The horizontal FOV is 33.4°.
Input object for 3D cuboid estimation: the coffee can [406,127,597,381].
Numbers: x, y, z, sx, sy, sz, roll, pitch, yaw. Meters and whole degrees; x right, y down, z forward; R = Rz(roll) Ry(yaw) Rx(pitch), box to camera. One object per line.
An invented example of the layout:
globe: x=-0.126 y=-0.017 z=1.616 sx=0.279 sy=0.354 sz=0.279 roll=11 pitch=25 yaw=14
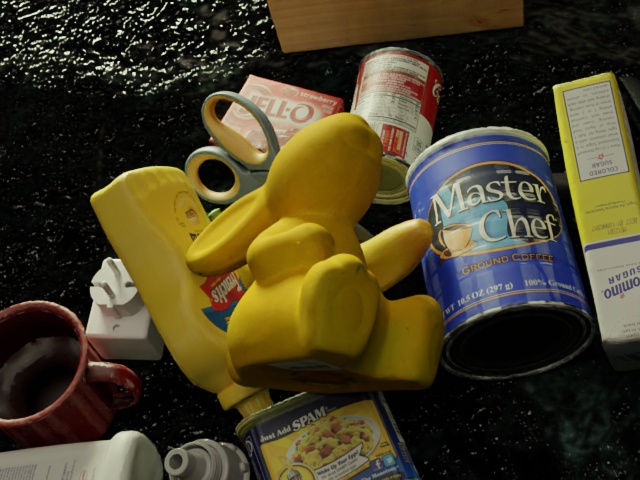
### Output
coffee can: x=0.118 y=0.010 z=0.720 sx=0.103 sy=0.103 sz=0.140 roll=-11 pitch=57 yaw=6

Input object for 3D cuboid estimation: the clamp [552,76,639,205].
clamp: x=0.243 y=-0.037 z=0.762 sx=0.120 sy=0.039 sz=0.172 roll=-45 pitch=58 yaw=-5

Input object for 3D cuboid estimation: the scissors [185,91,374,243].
scissors: x=-0.031 y=-0.027 z=0.821 sx=0.202 sy=0.016 sz=0.096 roll=50 pitch=116 yaw=11

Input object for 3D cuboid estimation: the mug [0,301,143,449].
mug: x=-0.179 y=0.101 z=0.741 sx=0.117 sy=0.081 sz=0.093 roll=-4 pitch=58 yaw=10

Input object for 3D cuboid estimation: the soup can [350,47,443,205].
soup can: x=0.053 y=-0.087 z=0.815 sx=0.068 sy=0.068 sz=0.102 roll=5 pitch=60 yaw=15

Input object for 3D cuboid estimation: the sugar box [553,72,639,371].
sugar box: x=0.192 y=-0.009 z=0.698 sx=0.048 sy=0.093 sz=0.176 roll=-10 pitch=70 yaw=18

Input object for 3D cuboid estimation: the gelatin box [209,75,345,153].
gelatin box: x=-0.034 y=-0.090 z=0.859 sx=0.089 sy=0.030 sz=0.073 roll=19 pitch=64 yaw=22

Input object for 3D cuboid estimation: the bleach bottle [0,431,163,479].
bleach bottle: x=-0.236 y=0.186 z=0.714 sx=0.251 sy=0.068 sz=0.102 roll=-5 pitch=56 yaw=12

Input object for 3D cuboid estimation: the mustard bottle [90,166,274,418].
mustard bottle: x=-0.083 y=0.043 z=0.741 sx=0.058 sy=0.096 sz=0.192 roll=-32 pitch=80 yaw=17

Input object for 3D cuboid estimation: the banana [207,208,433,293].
banana: x=-0.002 y=0.016 z=0.751 sx=0.198 sy=0.069 sz=0.037 roll=3 pitch=34 yaw=37

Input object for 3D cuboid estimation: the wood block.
wood block: x=0.062 y=-0.228 z=0.890 sx=0.206 sy=0.090 sz=0.091 roll=-4 pitch=57 yaw=10

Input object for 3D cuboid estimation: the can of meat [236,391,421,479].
can of meat: x=0.008 y=0.144 z=0.688 sx=0.102 sy=0.057 sz=0.084 roll=-23 pitch=58 yaw=-2
